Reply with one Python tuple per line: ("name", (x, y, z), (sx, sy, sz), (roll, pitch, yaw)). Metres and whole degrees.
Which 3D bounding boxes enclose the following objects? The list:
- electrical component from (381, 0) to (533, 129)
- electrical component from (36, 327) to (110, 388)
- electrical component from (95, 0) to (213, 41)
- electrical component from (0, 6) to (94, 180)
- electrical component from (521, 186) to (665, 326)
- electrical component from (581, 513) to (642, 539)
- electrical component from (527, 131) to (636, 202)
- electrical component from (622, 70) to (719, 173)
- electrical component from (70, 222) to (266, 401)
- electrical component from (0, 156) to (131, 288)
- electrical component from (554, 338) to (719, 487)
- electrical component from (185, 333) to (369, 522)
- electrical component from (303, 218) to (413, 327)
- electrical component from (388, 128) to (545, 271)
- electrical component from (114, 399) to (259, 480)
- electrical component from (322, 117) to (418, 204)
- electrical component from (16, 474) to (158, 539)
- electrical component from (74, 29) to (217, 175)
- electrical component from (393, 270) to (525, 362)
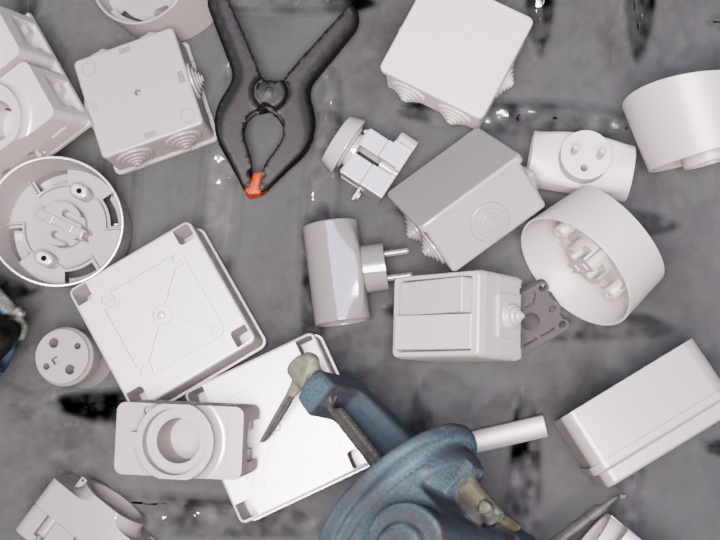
("electrical component", (0.075, -0.168, 0.838), (0.100, 0.048, 0.099), (27, 85, 7))
("electrical component", (-0.219, 0.067, 0.823), (0.045, 0.055, 0.045), (-1, 82, 4))
("electrical component", (-0.165, -0.236, 0.870), (0.099, 0.064, 0.099), (-1, 86, 17))
("electrical component", (-0.315, -0.107, 0.828), (0.186, 0.060, 0.105), (-33, 80, 14))
("electrical component", (0.171, -0.010, 0.788), (0.064, 0.099, 0.099), (-40, 81, -8))
("electrical component", (0.153, 0.250, 0.754), (0.062, 0.089, 0.150), (39, 87, 9))
("electrical component", (0.166, -0.081, 0.804), (0.077, 0.079, 0.043), (9, 83, 5))
("electrical component", (0.250, -0.109, 0.794), (0.099, 0.099, 0.064), (-15, 87, 2))
("electrical component", (-0.145, 0.037, 0.822), (0.109, 0.056, 0.108), (-31, 81, 0))
("electrical component", (-0.230, -0.034, 0.834), (0.099, 0.064, 0.099), (-1, 82, 4))
("electrical component", (0.204, 0.105, 0.777), (0.113, 0.078, 0.057), (-31, 78, -1))
("electrical component", (-0.058, 0.117, 0.804), (0.109, 0.056, 0.108), (-25, 81, 0))
("electrical component", (0.000, 0.000, 0.823), (0.079, 0.044, 0.077), (-8, 82, 3))
("electrical component", (0.079, -0.052, 0.799), (0.100, 0.099, 0.048), (-36, 115, 0))
("electrical component", (-0.121, 0.118, 0.751), (0.089, 0.056, 0.050), (1, 86, 8))
("electrical component", (0.004, -0.087, 0.835), (0.055, 0.048, 0.066), (33, 86, 0))
("electrical component", (-0.200, 0.196, 0.807), (0.089, 0.050, 0.055), (36, 86, 8))
("electrical component", (-0.170, -0.134, 0.851), (0.100, 0.048, 0.099), (-19, 81, 2))
("electrical component", (0.073, 0.034, 0.782), (0.096, 0.061, 0.061), (-5, 80, 42))
